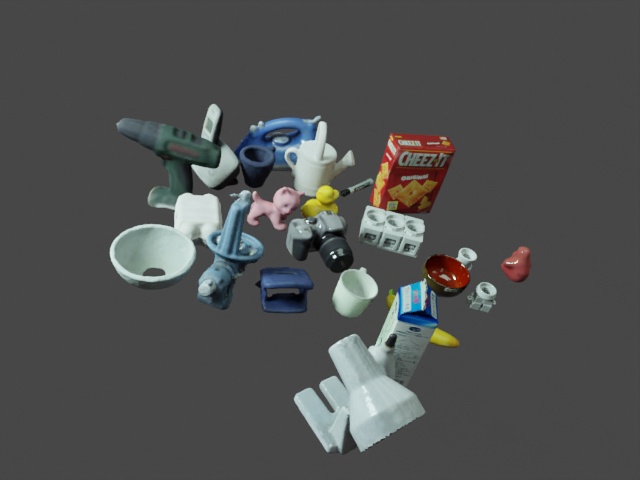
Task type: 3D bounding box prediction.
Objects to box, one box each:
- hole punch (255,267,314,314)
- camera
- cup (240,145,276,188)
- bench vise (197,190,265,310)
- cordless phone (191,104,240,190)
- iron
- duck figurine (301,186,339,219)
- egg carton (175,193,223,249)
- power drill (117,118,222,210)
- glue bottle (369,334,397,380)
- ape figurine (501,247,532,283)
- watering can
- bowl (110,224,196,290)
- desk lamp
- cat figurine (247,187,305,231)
[{"bbox_3d":[-0.075,0.091,1.202,0.109,0.091,0.101,2,43,-15],"label":"hole punch"},{"bbox_3d":[0.012,0.005,1.318,0.143,0.101,0.136,-8,46,-24],"label":"camera"},{"bbox_3d":[-0.159,-0.190,1.487,0.091,0.095,0.118,30,43,17],"label":"cup"},{"bbox_3d":[-0.171,0.023,1.150,0.121,0.220,0.207,8,41,-8],"label":"bench vise"},{"bbox_3d":[-0.257,-0.232,1.434,0.094,0.185,0.147,-20,52,-34],"label":"cordless phone"},{"bbox_3d":[-0.115,-0.274,1.559,0.259,0.141,0.118,-7,45,-24],"label":"iron"},{"bbox_3d":[0.004,-0.096,1.440,0.105,0.086,0.077,-17,50,-32],"label":"duck figurine"},{"bbox_3d":[-0.278,-0.047,1.309,0.107,0.069,0.150,1,43,-16],"label":"egg carton"},{"bbox_3d":[-0.347,-0.172,1.321,0.230,0.208,0.075,6,42,-10],"label":"power drill"},{"bbox_3d":[0.110,0.226,1.046,0.078,0.173,0.037,20,41,5],"label":"glue bottle"},{"bbox_3d":[0.495,0.054,1.420,0.078,0.092,0.076,8,41,-9],"label":"ape figurine"},{"bbox_3d":[0.001,-0.217,1.491,0.173,0.194,0.100,-5,45,-22],"label":"watering can"},{"bbox_3d":[-0.343,0.047,1.180,0.167,0.075,0.167,9,41,-8],"label":"bowl"},{"bbox_3d":[0.059,0.270,0.950,0.118,0.213,0.202,-18,51,-33],"label":"desk lamp"},{"bbox_3d":[-0.104,-0.089,1.373,0.128,0.118,0.067,8,41,-8],"label":"cat figurine"}]
